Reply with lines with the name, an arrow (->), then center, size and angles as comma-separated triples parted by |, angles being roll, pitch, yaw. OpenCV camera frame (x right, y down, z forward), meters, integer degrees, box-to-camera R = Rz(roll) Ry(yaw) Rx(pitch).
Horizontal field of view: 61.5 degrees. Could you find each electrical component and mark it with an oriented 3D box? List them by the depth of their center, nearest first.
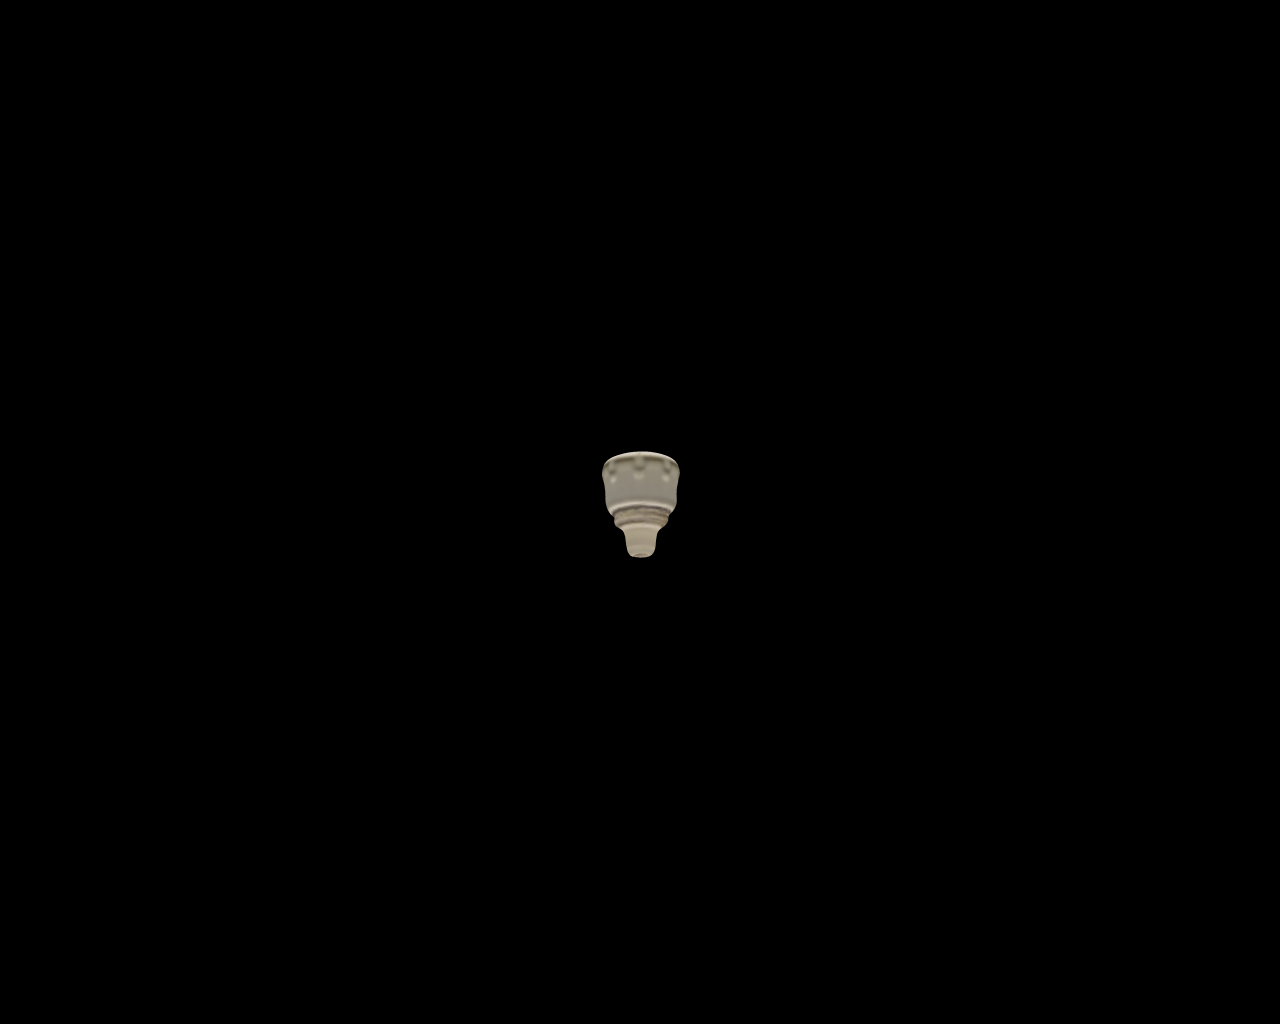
electrical component -> 0.001, -0.003, 0.650 | 0.048, 0.062, 0.048 | 0, -14, 0
